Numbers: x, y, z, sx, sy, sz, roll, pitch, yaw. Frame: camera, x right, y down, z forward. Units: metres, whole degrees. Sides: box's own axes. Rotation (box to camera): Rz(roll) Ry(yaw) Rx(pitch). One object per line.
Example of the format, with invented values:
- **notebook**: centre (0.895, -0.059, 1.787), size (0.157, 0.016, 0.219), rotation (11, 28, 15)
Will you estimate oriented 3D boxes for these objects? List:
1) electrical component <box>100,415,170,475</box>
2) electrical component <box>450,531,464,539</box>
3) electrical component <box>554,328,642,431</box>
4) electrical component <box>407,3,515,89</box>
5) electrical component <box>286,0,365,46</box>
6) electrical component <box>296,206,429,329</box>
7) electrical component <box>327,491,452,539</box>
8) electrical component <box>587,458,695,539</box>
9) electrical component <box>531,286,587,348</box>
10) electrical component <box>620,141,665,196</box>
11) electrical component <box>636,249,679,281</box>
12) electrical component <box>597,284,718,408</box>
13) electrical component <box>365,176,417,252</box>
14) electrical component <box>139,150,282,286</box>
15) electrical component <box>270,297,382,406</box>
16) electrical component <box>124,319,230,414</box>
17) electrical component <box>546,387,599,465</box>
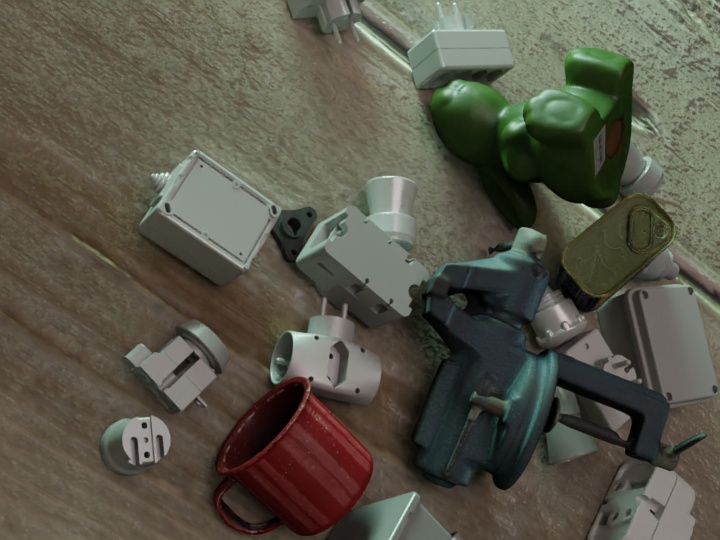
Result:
- **electrical component**: centre (-0.156, 0.122, 0.753), size (0.040, 0.046, 0.040), rotation (9, 71, -27)
- **electrical component**: centre (0.089, 0.238, 0.855), size (0.048, 0.048, 0.062), rotation (-33, 85, -32)
- **electrical component**: centre (0.218, 0.097, 0.950), size (0.047, 0.076, 0.083), rotation (-32, 91, -33)
- **electrical component**: centre (0.088, -0.211, 0.991), size (0.083, 0.047, 0.075), rotation (-8, 79, -31)
- **electrical component**: centre (-0.022, -0.232, 0.937), size (0.066, 0.047, 0.076), rotation (-15, 82, -32)
- **electrical component**: centre (0.000, 0.000, 0.869), size (0.089, 0.056, 0.050), rotation (40, 58, -16)
- **electrical component**: centre (0.011, 0.217, 0.784), size (0.048, 0.100, 0.099), rotation (48, 47, -13)
- **electrical component**: centre (0.250, 0.219, 0.943), size (0.059, 0.054, 0.095), rotation (42, 60, -12)
- **electrical component**: centre (0.170, 0.036, 0.963), size (0.048, 0.048, 0.062), rotation (-21, 79, -32)
- **electrical component**: centre (0.265, -0.098, 1.056), size (0.055, 0.045, 0.045), rotation (40, 60, -13)
- **electrical component**: centre (0.282, -0.009, 1.038), size (0.062, 0.048, 0.048), rotation (24, 64, -29)
- **electrical component**: centre (0.278, 0.073, 1.002), size (0.078, 0.057, 0.113), rotation (-3, 77, -30)
- **electrical component**: centre (0.026, -0.046, 0.907), size (0.045, 0.045, 0.055), rotation (11, 70, -26)
- **electrical component**: centre (-0.121, -0.041, 0.814), size (0.096, 0.061, 0.061), rotation (35, 61, -15)
- **electrical component**: centre (-0.025, 0.061, 0.846), size (0.077, 0.043, 0.079), rotation (17, 67, -24)
- **electrical component**: centre (-0.129, 0.069, 0.785), size (0.066, 0.048, 0.055), rotation (49, 66, -7)
- **electrical component**: centre (0.177, 0.133, 0.938), size (0.044, 0.044, 0.065), rotation (-8, 74, -31)
